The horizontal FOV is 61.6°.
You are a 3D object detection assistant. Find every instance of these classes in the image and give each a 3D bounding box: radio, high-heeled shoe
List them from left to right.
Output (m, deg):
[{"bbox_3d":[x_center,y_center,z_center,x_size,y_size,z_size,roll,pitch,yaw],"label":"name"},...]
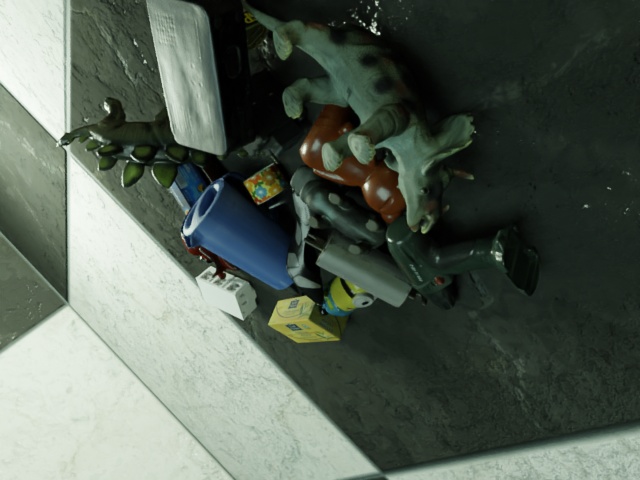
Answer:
[{"bbox_3d":[-0.169,-0.244,0.790,0.131,0.073,0.229,22,133,31],"label":"radio"},{"bbox_3d":[-0.002,-0.003,1.008,0.145,0.086,0.248,-19,104,27],"label":"high-heeled shoe"}]

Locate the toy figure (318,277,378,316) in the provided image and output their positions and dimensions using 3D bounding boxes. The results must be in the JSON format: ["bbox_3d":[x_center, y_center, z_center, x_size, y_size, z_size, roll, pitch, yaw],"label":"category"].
[{"bbox_3d":[0.053,0.101,1.065,0.089,0.082,0.180,52,147,-4],"label":"toy figure"}]

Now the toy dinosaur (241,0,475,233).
[{"bbox_3d":[0.062,-0.203,0.718,0.405,0.192,0.131,60,152,11],"label":"toy dinosaur"}]

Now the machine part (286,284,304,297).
[{"bbox_3d":[-0.051,0.082,1.190,0.084,0.039,0.139,49,146,6],"label":"machine part"}]

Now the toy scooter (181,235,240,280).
[{"bbox_3d":[-0.272,0.035,1.345,0.184,0.075,0.135,34,143,11],"label":"toy scooter"}]

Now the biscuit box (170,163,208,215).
[{"bbox_3d":[-0.262,-0.079,1.152,0.063,0.059,0.202,-5,117,60],"label":"biscuit box"}]

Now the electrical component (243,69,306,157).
[{"bbox_3d":[-0.092,-0.205,0.893,0.134,0.115,0.058,47,148,1],"label":"electrical component"}]

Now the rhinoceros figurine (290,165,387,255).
[{"bbox_3d":[0.032,-0.056,0.892,0.190,0.112,0.073,37,118,9],"label":"rhinoceros figurine"}]

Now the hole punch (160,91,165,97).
[{"bbox_3d":[-0.201,-0.255,0.965,0.142,0.116,0.092,16,142,37],"label":"hole punch"}]

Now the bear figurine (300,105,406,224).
[{"bbox_3d":[0.073,-0.125,0.824,0.196,0.132,0.120,28,145,-4],"label":"bear figurine"}]

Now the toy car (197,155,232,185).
[{"bbox_3d":[-0.217,-0.115,1.160,0.202,0.053,0.089,54,150,-3],"label":"toy car"}]

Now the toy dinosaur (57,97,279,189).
[{"bbox_3d":[-0.307,-0.192,1.059,0.472,0.198,0.104,-2,142,8],"label":"toy dinosaur"}]

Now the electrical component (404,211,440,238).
[{"bbox_3d":[0.160,-0.026,0.881,0.063,0.021,0.094,38,144,13],"label":"electrical component"}]

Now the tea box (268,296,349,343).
[{"bbox_3d":[-0.028,0.179,1.207,0.098,0.068,0.170,35,152,-23],"label":"tea box"}]

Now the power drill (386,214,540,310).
[{"bbox_3d":[0.221,0.041,0.824,0.207,0.086,0.231,1,145,48],"label":"power drill"}]

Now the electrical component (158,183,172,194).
[{"bbox_3d":[-0.322,-0.142,1.236,0.102,0.078,0.045,33,167,28],"label":"electrical component"}]

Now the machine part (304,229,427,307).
[{"bbox_3d":[0.083,0.048,0.953,0.243,0.079,0.079,27,143,1],"label":"machine part"}]
